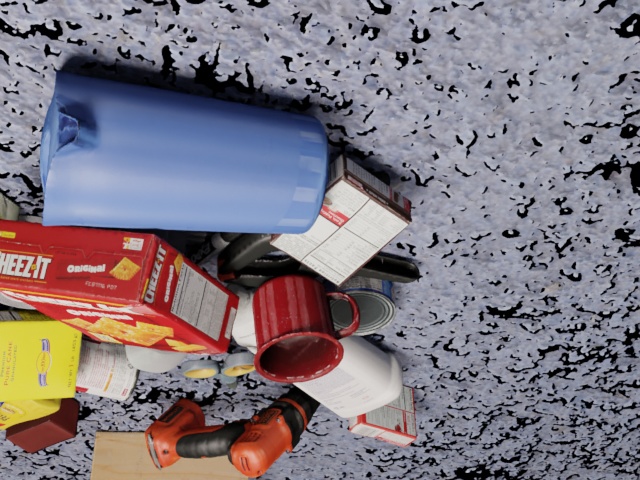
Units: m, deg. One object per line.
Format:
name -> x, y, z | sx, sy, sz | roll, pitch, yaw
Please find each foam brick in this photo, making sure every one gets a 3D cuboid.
foam brick -> -0.352, 0.229, 1.354 | 0.078, 0.053, 0.051 | -24, 137, 23

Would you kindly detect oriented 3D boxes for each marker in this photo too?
marker -> -0.118, 0.012, 1.117 | 0.020, 0.020, 0.121 | 28, 133, -32

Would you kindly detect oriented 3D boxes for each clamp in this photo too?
clamp -> -0.007, 0.001, 1.095 | 0.210, 0.036, 0.164 | -8, 138, 4

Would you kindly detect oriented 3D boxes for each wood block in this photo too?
wood block -> -0.200, 0.319, 1.446 | 0.206, 0.090, 0.091 | 2, 141, -4

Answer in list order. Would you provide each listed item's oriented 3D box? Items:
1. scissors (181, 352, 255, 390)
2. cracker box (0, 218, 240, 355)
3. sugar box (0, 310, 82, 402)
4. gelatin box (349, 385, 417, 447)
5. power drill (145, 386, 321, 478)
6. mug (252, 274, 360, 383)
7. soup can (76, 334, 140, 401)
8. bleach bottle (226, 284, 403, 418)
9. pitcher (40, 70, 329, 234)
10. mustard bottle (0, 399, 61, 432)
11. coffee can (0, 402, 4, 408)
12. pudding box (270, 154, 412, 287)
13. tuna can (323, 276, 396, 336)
scissors -> -0.124, 0.159, 1.249 | 0.096, 0.016, 0.202 | 0, 162, -18
cracker box -> -0.193, 0.050, 1.025 | 0.164, 0.072, 0.213 | 5, 164, 19
sugar box -> -0.342, 0.122, 1.116 | 0.175, 0.048, 0.093 | -1, 106, -33
gelatin box -> 0.078, 0.213, 1.337 | 0.089, 0.073, 0.030 | 20, 138, -26
power drill -> -0.105, 0.227, 1.309 | 0.188, 0.184, 0.057 | -8, 105, 29
mug -> -0.016, 0.086, 1.103 | 0.117, 0.081, 0.093 | -18, 141, 10
soup can -> -0.266, 0.144, 1.239 | 0.102, 0.068, 0.069 | 16, 138, -22
bleach bottle -> -0.016, 0.118, 1.224 | 0.103, 0.068, 0.250 | -28, 133, 27
pitcher -> -0.123, -0.068, 0.945 | 0.242, 0.149, 0.145 | 6, 126, -15
mustard bottle -> -0.418, 0.203, 1.314 | 0.192, 0.058, 0.096 | -22, 138, 24
coffee can -> -0.411, 0.175, 1.196 | 0.102, 0.103, 0.140 | 33, 97, -36
pudding box -> 0.020, -0.016, 1.027 | 0.090, 0.039, 0.114 | 32, 126, -24
tuna can -> 0.041, 0.069, 1.185 | 0.086, 0.034, 0.086 | -1, 141, -1
